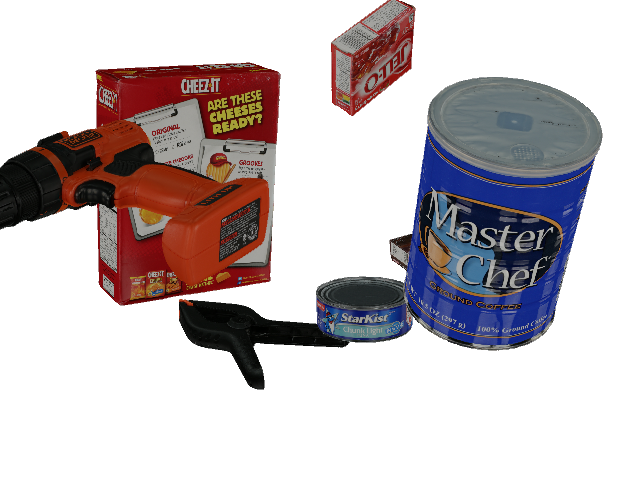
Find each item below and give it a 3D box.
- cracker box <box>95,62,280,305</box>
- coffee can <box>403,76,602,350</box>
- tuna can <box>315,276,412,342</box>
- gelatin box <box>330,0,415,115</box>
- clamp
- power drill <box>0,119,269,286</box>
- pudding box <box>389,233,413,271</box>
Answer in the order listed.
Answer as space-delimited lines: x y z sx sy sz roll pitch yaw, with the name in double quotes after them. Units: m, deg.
-0.128 -0.057 1.019 0.163 0.214 0.072 -8 21 -31 "cracker box"
0.110 -0.017 0.670 0.103 0.140 0.103 3 38 -2 "coffee can"
0.039 0.060 0.938 0.086 0.034 0.086 -1 16 0 "tuna can"
0.049 -0.167 0.970 0.030 0.073 0.089 35 59 26 "gelatin box"
-0.093 0.112 1.237 0.210 0.036 0.164 14 22 29 "clamp"
-0.147 -0.030 0.790 0.188 0.057 0.184 22 34 26 "power drill"
0.173 0.016 1.600 0.113 0.039 0.090 -18 26 -20 "pudding box"
